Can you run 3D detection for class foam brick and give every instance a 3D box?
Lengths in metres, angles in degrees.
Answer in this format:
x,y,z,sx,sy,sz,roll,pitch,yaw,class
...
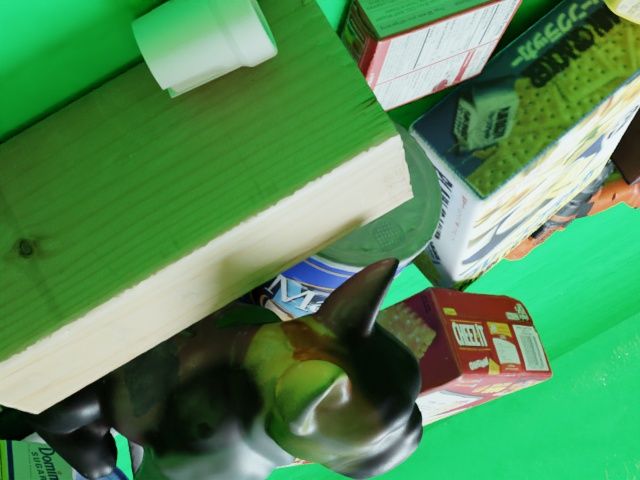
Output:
x,y,z,sx,sy,sz,roll,pitch,yaw,class
0.245,-0.090,0.815,0.052,0.078,0.051,-18,159,-40,foam brick

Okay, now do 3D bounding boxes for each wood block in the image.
x,y,z,sx,sy,sz,roll,pitch,yaw,class
-0.071,-0.016,0.477,0.206,0.091,0.090,-30,163,1,wood block

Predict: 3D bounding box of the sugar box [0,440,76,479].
x,y,z,sx,sy,sz,roll,pitch,yaw,class
-0.248,0.158,0.649,0.175,0.048,0.093,10,133,-34,sugar box

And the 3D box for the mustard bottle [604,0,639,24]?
x,y,z,sx,sy,sz,roll,pitch,yaw,class
0.225,-0.188,0.529,0.096,0.058,0.192,-8,154,-41,mustard bottle

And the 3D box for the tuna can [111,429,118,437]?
x,y,z,sx,sy,sz,roll,pitch,yaw,class
-0.167,0.129,0.841,0.086,0.034,0.086,-27,163,-9,tuna can

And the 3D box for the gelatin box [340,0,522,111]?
x,y,z,sx,sy,sz,roll,pitch,yaw,class
0.052,-0.102,0.540,0.089,0.030,0.073,-23,161,-20,gelatin box

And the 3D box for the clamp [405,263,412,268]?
x,y,z,sx,sy,sz,roll,pitch,yaw,class
0.096,-0.008,0.875,0.209,0.036,0.164,-24,163,-11,clamp

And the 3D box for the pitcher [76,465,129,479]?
x,y,z,sx,sy,sz,roll,pitch,yaw,class
-0.255,0.283,0.929,0.144,0.149,0.243,-6,160,-42,pitcher

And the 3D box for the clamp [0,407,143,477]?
x,y,z,sx,sy,sz,roll,pitch,yaw,class
-0.127,0.094,0.698,0.120,0.039,0.172,29,110,-35,clamp

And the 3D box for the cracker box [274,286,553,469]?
x,y,z,sx,sy,sz,roll,pitch,yaw,class
0.038,0.105,0.781,0.214,0.072,0.163,-26,161,28,cracker box

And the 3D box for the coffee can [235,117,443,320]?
x,y,z,sx,sy,sz,roll,pitch,yaw,class
-0.004,0.001,0.619,0.102,0.103,0.140,-21,161,-28,coffee can

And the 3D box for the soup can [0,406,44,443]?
x,y,z,sx,sy,sz,roll,pitch,yaw,class
-0.212,0.144,0.749,0.102,0.068,0.069,-23,162,-19,soup can

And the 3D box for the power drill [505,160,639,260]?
x,y,z,sx,sy,sz,roll,pitch,yaw,class
0.259,-0.056,0.977,0.187,0.057,0.185,-18,164,-26,power drill
